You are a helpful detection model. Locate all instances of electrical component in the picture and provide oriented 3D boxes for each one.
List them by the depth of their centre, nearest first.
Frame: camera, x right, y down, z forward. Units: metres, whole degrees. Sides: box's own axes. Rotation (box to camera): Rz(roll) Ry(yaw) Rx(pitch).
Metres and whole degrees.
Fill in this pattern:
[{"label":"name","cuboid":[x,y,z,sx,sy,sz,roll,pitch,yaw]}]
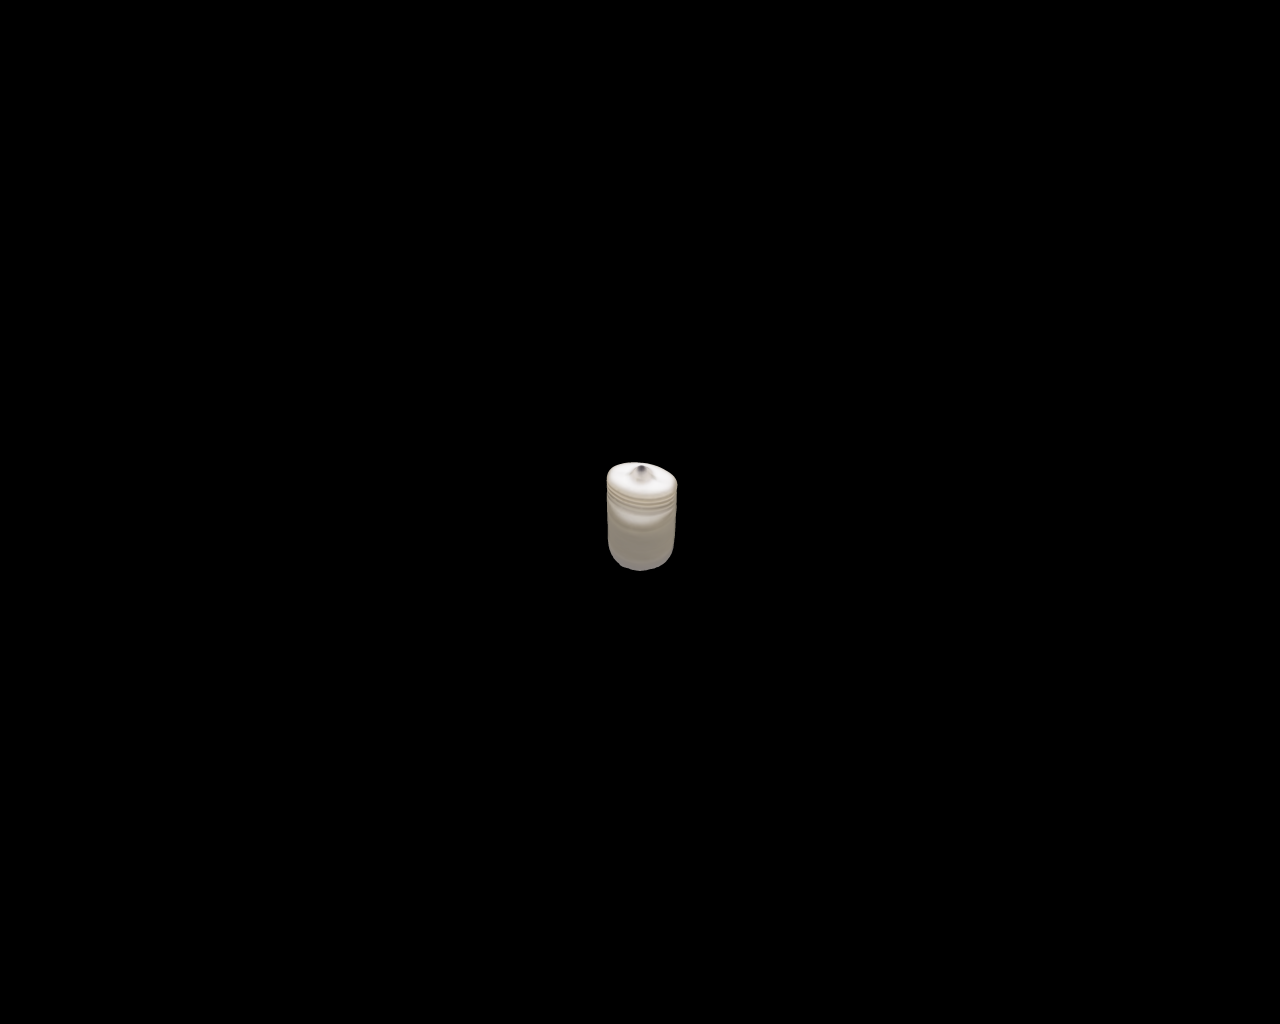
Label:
[{"label":"electrical component","cuboid":[0.001,-0.003,0.650,0.043,0.043,0.080,0,-36,0]}]
